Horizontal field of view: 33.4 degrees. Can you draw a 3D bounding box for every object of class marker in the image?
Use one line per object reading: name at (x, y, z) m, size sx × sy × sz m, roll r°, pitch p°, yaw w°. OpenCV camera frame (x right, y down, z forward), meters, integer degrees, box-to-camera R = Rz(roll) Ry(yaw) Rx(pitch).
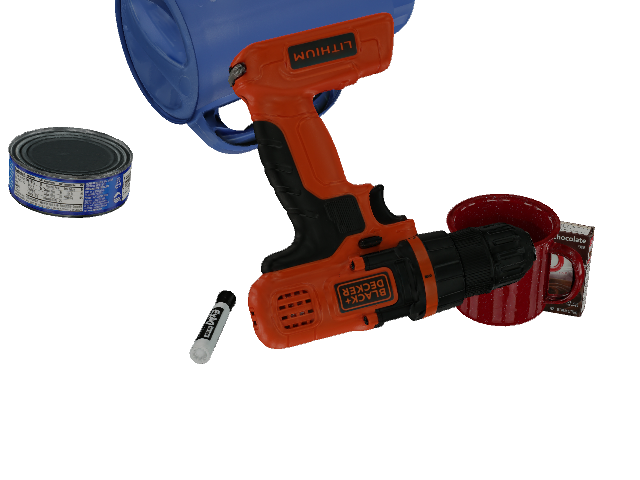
marker at (-0.099, 0.078, 1.001) m, size 0.020 × 0.020 × 0.121 m, roll 0°, pitch 23°, yaw 8°

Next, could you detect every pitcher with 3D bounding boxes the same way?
pitcher at (-0.037, -0.186, 0.905) m, size 0.242 × 0.149 × 0.145 m, roll -24°, pitch 44°, yaw -28°

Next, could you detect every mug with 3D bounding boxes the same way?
mug at (0.163, 0.020, 0.893) m, size 0.117 × 0.081 × 0.093 m, roll 12°, pitch 34°, yaw 24°

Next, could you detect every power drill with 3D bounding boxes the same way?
power drill at (0.030, -0.040, 0.658) m, size 0.184 × 0.187 × 0.057 m, roll -14°, pitch -1°, yaw -12°

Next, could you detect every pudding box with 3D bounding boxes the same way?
pudding box at (0.218, 0.023, 1.093) m, size 0.114 × 0.090 × 0.039 m, roll 8°, pitch 23°, yaw 17°

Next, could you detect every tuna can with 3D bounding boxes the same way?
tuna can at (-0.177, -0.049, 0.758) m, size 0.086 × 0.034 × 0.086 m, roll 8°, pitch 27°, yaw -4°
